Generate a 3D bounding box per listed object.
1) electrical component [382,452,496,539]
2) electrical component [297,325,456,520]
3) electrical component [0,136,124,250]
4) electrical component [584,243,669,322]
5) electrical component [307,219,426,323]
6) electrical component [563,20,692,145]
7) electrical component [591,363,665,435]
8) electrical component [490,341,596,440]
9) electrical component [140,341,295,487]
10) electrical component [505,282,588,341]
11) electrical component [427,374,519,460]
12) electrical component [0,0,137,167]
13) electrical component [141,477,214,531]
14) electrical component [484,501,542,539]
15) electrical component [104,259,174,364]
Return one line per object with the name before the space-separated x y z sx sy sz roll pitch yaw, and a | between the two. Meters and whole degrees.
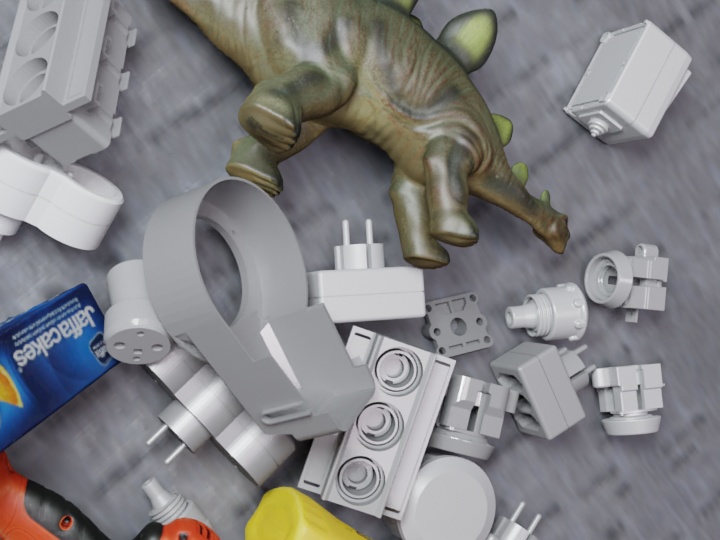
electrical component | 0.059 0.179 0.822 0.080 0.051 0.080 0 91 -23
electrical component | 0.011 0.109 0.785 0.079 0.063 0.121 19 89 -6
electrical component | -0.233 -0.047 0.700 0.138 0.052 0.073 27 104 -21
electrical component | 0.221 0.009 0.891 0.055 0.048 0.066 6 89 -30
electrical component | 0.000 0.000 0.798 0.083 0.047 0.075 -3 88 -23
electrical component | 0.218 -0.144 0.879 0.061 0.062 0.096 33 78 -19
electrical component | 0.224 0.108 0.894 0.066 0.048 0.055 -3 84 -23
electrical component | 0.157 0.087 0.864 0.077 0.047 0.065 -29 101 -20
electrical component | -0.115 0.102 0.748 0.074 0.052 0.138 -45 106 -16
electrical component | 0.148 0.036 0.863 0.062 0.048 0.048 -5 92 -15
electrical component | 0.079 0.112 0.827 0.078 0.058 0.057 16 82 -20
electrical component | -0.185 -0.132 0.684 0.063 0.079 0.121 44 36 -45
electrical component | -0.131 0.172 0.753 0.035 0.035 0.061 -38 101 -18
electrical component | 0.116 0.220 0.849 0.066 0.047 0.076 39 77 -18
electrical component | -0.144 0.028 0.704 0.045 0.045 0.055 11 48 -22
